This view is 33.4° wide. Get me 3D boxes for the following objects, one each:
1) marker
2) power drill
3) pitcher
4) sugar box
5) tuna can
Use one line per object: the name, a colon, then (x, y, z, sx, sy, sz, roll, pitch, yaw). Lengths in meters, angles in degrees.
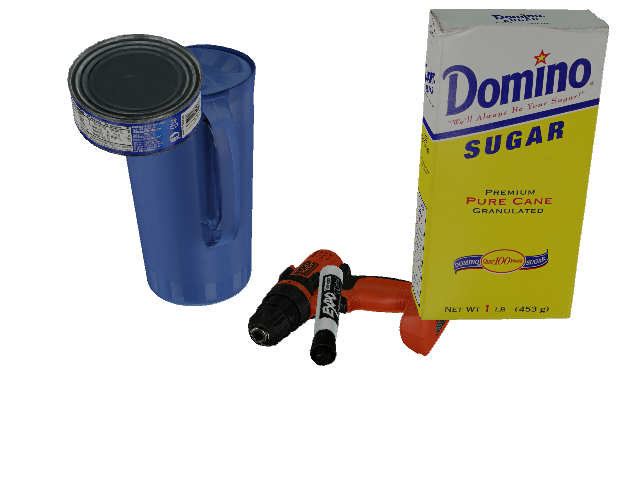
marker: (0.005, 0.055, 0.801, 0.020, 0.020, 0.121, 0, 28, 4)
power drill: (0.035, 0.070, 1.135, 0.188, 0.057, 0.184, 10, 29, 22)
pitcher: (-0.121, -0.056, 1.036, 0.145, 0.243, 0.149, 8, 32, 15)
sugar box: (0.104, -0.041, 0.608, 0.093, 0.176, 0.048, -1, 27, -4)
tuna can: (-0.119, -0.095, 0.694, 0.086, 0.086, 0.034, 0, -41, -5)
